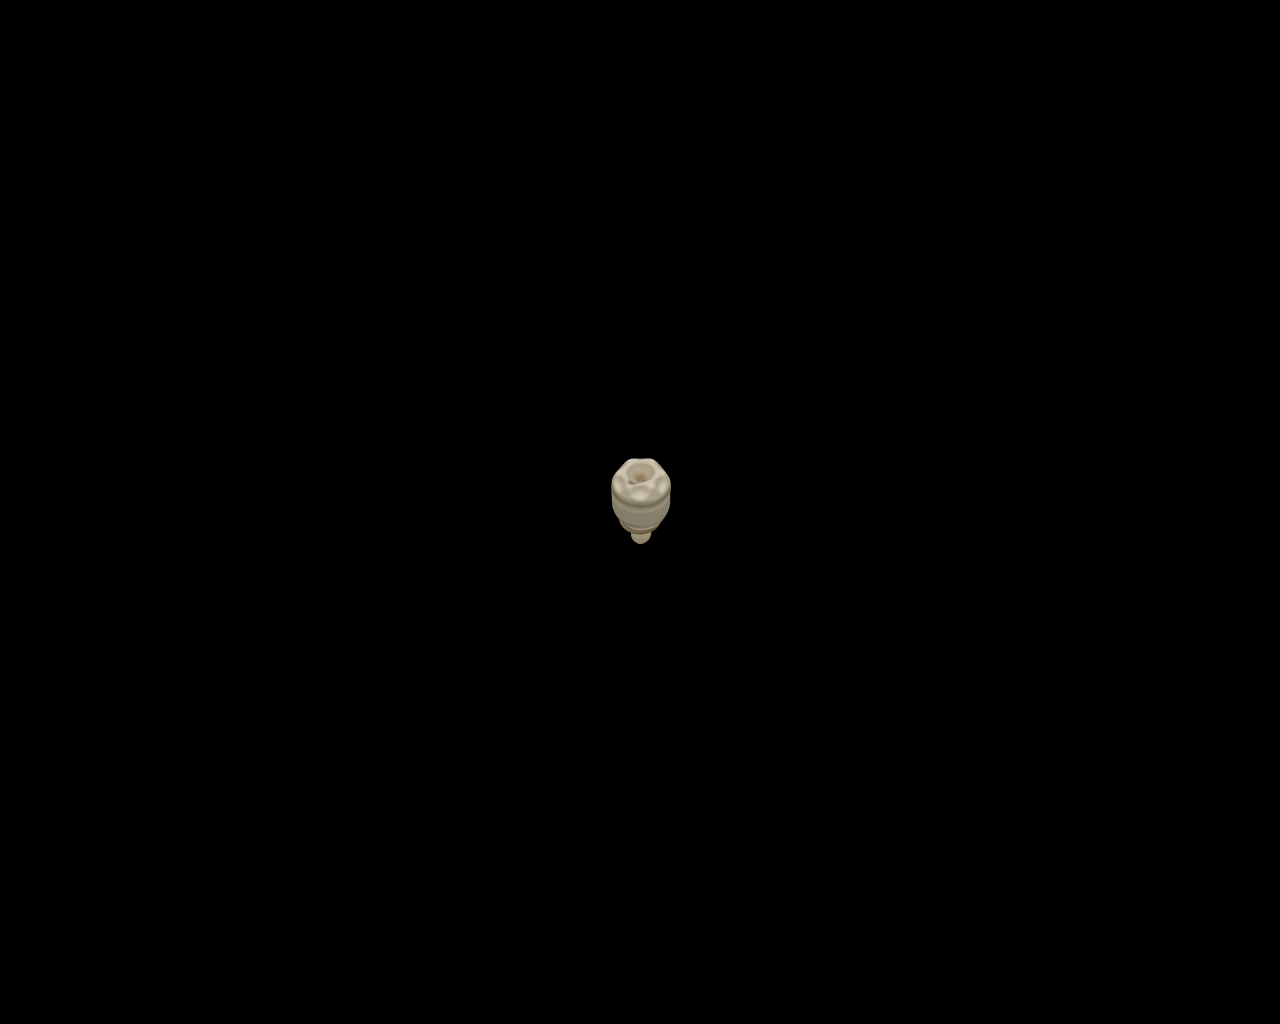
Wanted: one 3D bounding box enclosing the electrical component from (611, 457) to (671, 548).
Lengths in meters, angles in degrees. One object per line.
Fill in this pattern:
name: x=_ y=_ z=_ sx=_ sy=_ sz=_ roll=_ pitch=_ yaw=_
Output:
electrical component: x=0.001 y=-0.003 z=0.650 sx=0.035 sy=0.035 sz=0.061 roll=0 pitch=-44 yaw=0
